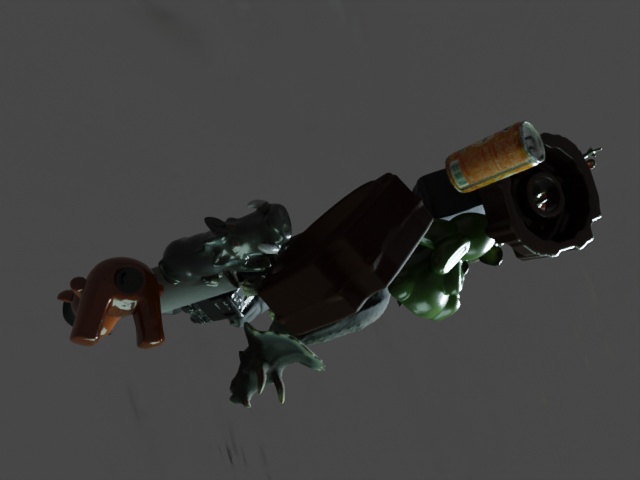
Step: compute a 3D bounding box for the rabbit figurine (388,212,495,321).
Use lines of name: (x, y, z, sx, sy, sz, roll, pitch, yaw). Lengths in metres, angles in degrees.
rabbit figurine: (0.172, 0.017, 0.775, 0.170, 0.121, 0.159, -45, 148, 13)

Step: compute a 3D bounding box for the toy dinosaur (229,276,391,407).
toy dinosaur: (0.024, 0.100, 0.831, 0.405, 0.131, 0.192, -26, -145, -21)

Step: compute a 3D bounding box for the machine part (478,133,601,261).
machine part: (0.299, -0.059, 0.736, 0.179, 0.179, 0.056, -14, 176, -21)

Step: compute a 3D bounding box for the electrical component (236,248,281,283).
electrical component: (-0.094, 0.016, 0.770, 0.048, 0.074, 0.119, -15, 177, -21)

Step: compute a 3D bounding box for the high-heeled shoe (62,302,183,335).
high-heeled shoe: (-0.316, 0.084, 0.941, 0.249, 0.086, 0.145, -33, 146, -15)

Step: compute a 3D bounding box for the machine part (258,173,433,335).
machine part: (0.028, 0.014, 0.679, 0.201, 0.087, 0.201, -31, -165, 51)

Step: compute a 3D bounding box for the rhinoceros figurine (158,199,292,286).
rhinoceros figurine: (-0.114, 0.003, 0.661, 0.190, 0.073, 0.112, -18, 164, 28)

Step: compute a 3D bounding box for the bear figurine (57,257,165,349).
bear figurine: (-0.299, 0.099, 0.748, 0.120, 0.132, 0.196, 13, 152, -34)

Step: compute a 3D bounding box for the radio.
radio: (0.219, -0.067, 0.875, 0.131, 0.073, 0.229, -16, 172, 4)

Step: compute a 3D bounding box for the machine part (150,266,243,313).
machine part: (-0.214, 0.066, 0.869, 0.243, 0.079, 0.079, -19, 173, 13)

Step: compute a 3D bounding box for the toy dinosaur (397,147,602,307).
toy dinosaur: (0.330, -0.029, 1.043, 0.471, 0.105, 0.199, -42, -167, -3)

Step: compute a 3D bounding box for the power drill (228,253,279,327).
power drill: (-0.141, 0.093, 1.061, 0.232, 0.086, 0.207, -44, -167, -36)

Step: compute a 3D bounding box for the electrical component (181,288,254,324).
electrical component: (-0.166, 0.080, 0.947, 0.115, 0.058, 0.134, -11, -145, 31)

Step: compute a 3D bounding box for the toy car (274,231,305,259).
toy car: (-0.002, -0.003, 0.953, 0.202, 0.053, 0.089, -23, 174, 37)

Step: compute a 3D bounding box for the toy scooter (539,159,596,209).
toy scooter: (0.497, -0.118, 1.122, 0.135, 0.075, 0.184, -43, -166, -13)
